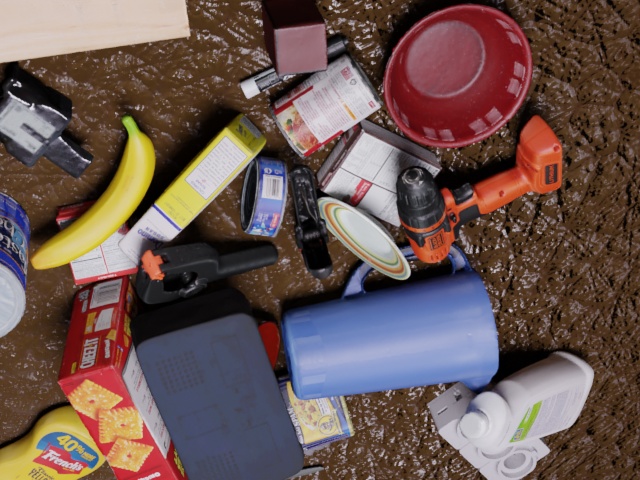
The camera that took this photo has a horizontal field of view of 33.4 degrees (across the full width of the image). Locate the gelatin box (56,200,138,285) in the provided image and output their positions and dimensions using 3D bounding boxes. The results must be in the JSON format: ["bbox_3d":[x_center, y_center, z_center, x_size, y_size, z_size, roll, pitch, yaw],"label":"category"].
[{"bbox_3d":[-0.243,-0.001,1.172,0.073,0.030,0.089,-12,120,-5],"label":"gelatin box"}]

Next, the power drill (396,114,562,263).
[{"bbox_3d":[0.170,-0.061,1.163,0.187,0.057,0.184,-28,154,-1],"label":"power drill"}]

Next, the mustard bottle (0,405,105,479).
[{"bbox_3d":[-0.315,0.255,1.303,0.192,0.058,0.096,-38,119,12],"label":"mustard bottle"}]

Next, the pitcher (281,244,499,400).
[{"bbox_3d":[0.079,0.106,1.258,0.242,0.149,0.145,-9,137,-5],"label":"pitcher"}]

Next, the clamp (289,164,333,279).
[{"bbox_3d":[-0.008,0.001,1.154,0.039,0.120,0.171,-7,161,2],"label":"clamp"}]

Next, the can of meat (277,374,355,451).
[{"bbox_3d":[-0.011,0.207,1.319,0.084,0.057,0.102,-17,87,-4],"label":"can of meat"}]

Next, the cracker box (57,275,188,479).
[{"bbox_3d":[-0.215,0.174,1.208,0.072,0.164,0.213,-16,124,6],"label":"cracker box"}]

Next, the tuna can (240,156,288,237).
[{"bbox_3d":[-0.061,-0.047,1.148,0.033,0.086,0.086,7,120,-15],"label":"tuna can"}]

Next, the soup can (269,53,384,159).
[{"bbox_3d":[0.006,-0.140,1.114,0.102,0.068,0.068,-33,123,9],"label":"soup can"}]

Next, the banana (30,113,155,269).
[{"bbox_3d":[-0.226,-0.041,1.114,0.069,0.037,0.198,28,106,-28],"label":"banana"}]

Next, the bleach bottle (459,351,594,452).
[{"bbox_3d":[0.246,0.199,1.299,0.250,0.068,0.103,-1,113,-53],"label":"bleach bottle"}]

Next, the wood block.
[{"bbox_3d":[-0.232,-0.231,0.992,0.206,0.091,0.090,-9,124,-7],"label":"wood block"}]

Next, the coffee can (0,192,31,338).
[{"bbox_3d":[-0.353,0.024,1.098,0.102,0.140,0.103,-6,123,-9],"label":"coffee can"}]

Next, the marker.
[{"bbox_3d":[-0.025,-0.181,1.110,0.121,0.020,0.020,-25,124,4],"label":"marker"}]

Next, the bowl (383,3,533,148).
[{"bbox_3d":[0.139,-0.180,1.124,0.162,0.055,0.162,-6,123,-9],"label":"bowl"}]

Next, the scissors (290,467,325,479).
[{"bbox_3d":[-0.102,0.311,1.410,0.202,0.016,0.096,-23,124,3],"label":"scissors"}]

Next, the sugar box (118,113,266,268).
[{"bbox_3d":[-0.134,-0.052,1.123,0.176,0.093,0.048,-42,97,15],"label":"sugar box"}]

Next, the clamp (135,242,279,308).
[{"bbox_3d":[-0.149,0.046,1.158,0.165,0.036,0.209,-35,164,15],"label":"clamp"}]

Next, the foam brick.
[{"bbox_3d":[-0.026,-0.203,1.062,0.051,0.078,0.053,-9,125,-8],"label":"foam brick"}]

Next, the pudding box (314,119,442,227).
[{"bbox_3d":[0.065,-0.075,1.187,0.113,0.039,0.090,23,116,-26],"label":"pudding box"}]
